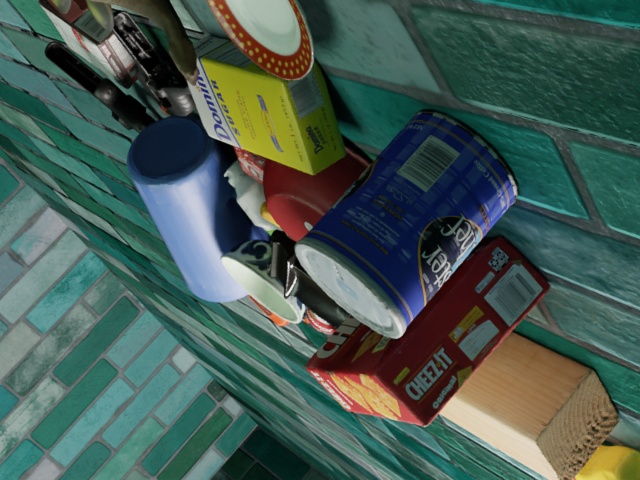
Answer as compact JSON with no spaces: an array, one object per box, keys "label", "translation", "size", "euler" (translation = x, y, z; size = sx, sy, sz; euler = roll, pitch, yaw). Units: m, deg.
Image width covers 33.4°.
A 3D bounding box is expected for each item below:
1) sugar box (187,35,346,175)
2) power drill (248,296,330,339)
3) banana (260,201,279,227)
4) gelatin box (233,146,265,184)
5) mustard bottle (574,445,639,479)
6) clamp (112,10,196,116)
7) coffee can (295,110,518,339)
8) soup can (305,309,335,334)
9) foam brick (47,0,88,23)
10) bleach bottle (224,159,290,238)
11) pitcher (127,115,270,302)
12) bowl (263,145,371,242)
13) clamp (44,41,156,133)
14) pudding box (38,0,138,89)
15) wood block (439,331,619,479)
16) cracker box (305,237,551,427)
[{"label":"sugar box","translation":[-0.056,-0.123,0.947],"size":[0.176,0.048,0.093],"euler":[21,138,49]},{"label":"power drill","translation":[-0.033,0.085,1.516],"size":[0.184,0.057,0.188],"euler":[49,162,-11]},{"label":"banana","translation":[0.029,0.012,1.114],"size":[0.198,0.069,0.037],"euler":[40,130,5]},{"label":"gelatin box","translation":[-0.050,-0.077,1.132],"size":[0.089,0.030,0.073],"euler":[37,165,22]},{"label":"mustard bottle","translation":[0.298,0.253,1.121],"size":[0.096,0.058,0.192],"euler":[45,166,-7]},{"label":"clamp","translation":[-0.174,-0.182,1.141],"size":[0.120,0.039,0.172],"euler":[46,166,-1]},{"label":"coffee can","translation":[0.064,-0.012,0.796],"size":[0.103,0.140,0.103],"euler":[39,166,12]},{"label":"soup can","translation":[0.019,0.074,1.318],"size":[0.068,0.068,0.102],"euler":[41,165,6]},{"label":"foam brick","translation":[-0.246,-0.259,1.076],"size":[0.053,0.051,0.078],"euler":[46,165,-18]},{"label":"bleach bottle","translation":[-0.008,0.001,1.192],"size":[0.251,0.068,0.103],"euler":[44,164,5]},{"label":"pitcher","translation":[-0.135,-0.038,1.310],"size":[0.145,0.149,0.242],"euler":[57,174,37]},{"label":"bowl","translation":[0.002,-0.033,1.018],"size":[0.162,0.055,0.162],"euler":[29,156,14]},{"label":"clamp","translation":[-0.233,-0.156,1.306],"size":[0.209,0.036,0.165],"euler":[41,178,-37]},{"label":"pudding box","translation":[-0.258,-0.232,1.216],"size":[0.114,0.039,0.090],"euler":[38,168,27]},{"label":"wood block","translation":[0.178,0.146,1.060],"size":[0.206,0.090,0.090],"euler":[26,158,49]},{"label":"cracker box","translation":[0.087,0.080,0.960],"size":[0.072,0.164,0.214],"euler":[46,165,-8]}]
